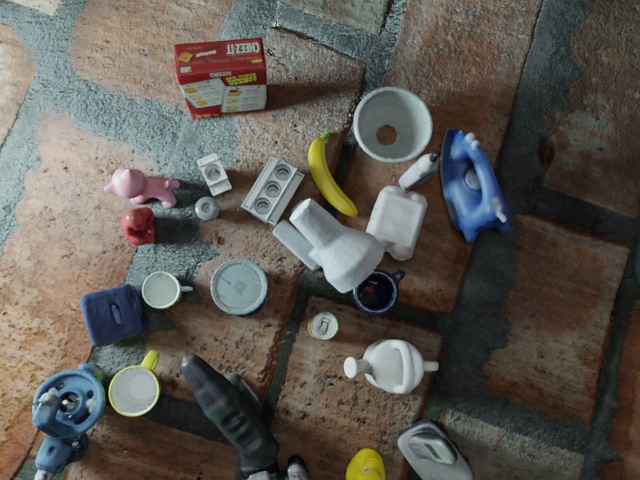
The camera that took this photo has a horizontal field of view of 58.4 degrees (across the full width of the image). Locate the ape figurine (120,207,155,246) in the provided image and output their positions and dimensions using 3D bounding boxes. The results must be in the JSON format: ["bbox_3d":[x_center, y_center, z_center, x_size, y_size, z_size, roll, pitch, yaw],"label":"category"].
[{"bbox_3d":[-0.360,-0.033,1.129,0.076,0.092,0.078,32,79,1],"label":"ape figurine"}]

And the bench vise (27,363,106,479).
[{"bbox_3d":[-0.444,0.324,0.997,0.121,0.219,0.207,-1,81,-5],"label":"bench vise"}]

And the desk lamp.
[{"bbox_3d":[0.010,0.004,1.094,0.203,0.213,0.118,41,80,3],"label":"desk lamp"}]

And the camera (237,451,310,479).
[{"bbox_3d":[-0.095,0.432,1.071,0.143,0.100,0.137,-13,82,-7],"label":"camera"}]

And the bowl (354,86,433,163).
[{"bbox_3d":[0.150,-0.235,1.217,0.167,0.074,0.167,1,81,-5],"label":"bowl"}]

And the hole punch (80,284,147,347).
[{"bbox_3d":[-0.393,0.142,1.097,0.101,0.091,0.108,-19,83,-8],"label":"hole punch"}]

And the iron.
[{"bbox_3d":[0.320,-0.133,1.181,0.119,0.141,0.258,-16,82,-7],"label":"iron"}]

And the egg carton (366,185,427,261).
[{"bbox_3d":[0.157,-0.036,1.187,0.107,0.069,0.150,18,80,-2],"label":"egg carton"}]

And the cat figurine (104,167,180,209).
[{"bbox_3d":[-0.350,-0.109,1.129,0.128,0.117,0.067,3,80,-4],"label":"cat figurine"}]

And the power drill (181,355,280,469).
[{"bbox_3d":[-0.161,0.299,1.033,0.076,0.208,0.229,-40,86,-10],"label":"power drill"}]

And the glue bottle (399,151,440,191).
[{"bbox_3d":[0.211,-0.147,1.158,0.078,0.173,0.037,-33,85,-9],"label":"glue bottle"}]

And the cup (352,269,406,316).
[{"bbox_3d":[0.115,0.100,1.148,0.118,0.095,0.091,-36,85,-10],"label":"cup"}]

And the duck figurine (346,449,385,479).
[{"bbox_3d":[0.091,0.459,1.091,0.077,0.086,0.105,17,80,-2],"label":"duck figurine"}]

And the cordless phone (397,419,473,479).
[{"bbox_3d":[0.228,0.412,1.061,0.094,0.185,0.147,-40,86,-10],"label":"cordless phone"}]

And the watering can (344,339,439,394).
[{"bbox_3d":[0.136,0.240,1.076,0.173,0.194,0.101,-22,83,-8],"label":"watering can"}]
